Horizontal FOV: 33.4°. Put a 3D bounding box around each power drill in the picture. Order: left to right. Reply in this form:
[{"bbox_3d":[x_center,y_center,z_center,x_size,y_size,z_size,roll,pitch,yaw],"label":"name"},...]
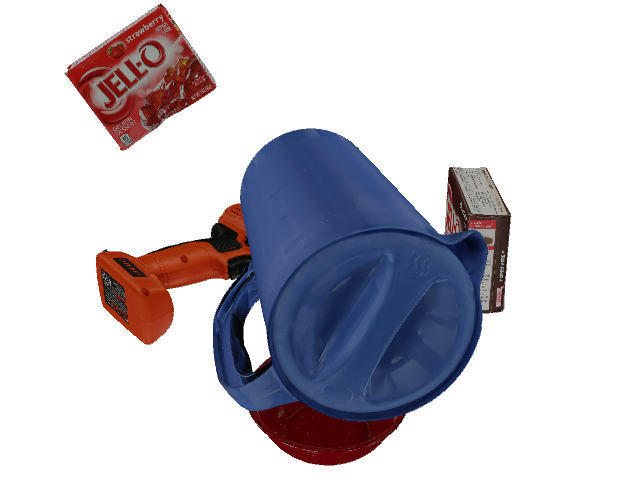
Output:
[{"bbox_3d":[-0.087,0.031,0.939,0.187,0.057,0.185,-17,27,-31],"label":"power drill"}]

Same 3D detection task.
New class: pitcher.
[{"bbox_3d":[0.003,0.013,0.742,0.149,0.145,0.243,5,22,-15],"label":"pitcher"}]

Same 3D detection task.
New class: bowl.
[{"bbox_3d":[0.007,0.172,1.066,0.162,0.055,0.162,0,33,0],"label":"bowl"}]

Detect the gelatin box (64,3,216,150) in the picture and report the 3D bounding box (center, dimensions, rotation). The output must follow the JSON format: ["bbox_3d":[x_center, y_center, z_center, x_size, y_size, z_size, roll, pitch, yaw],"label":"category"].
[{"bbox_3d":[-0.135,-0.122,0.802,0.089,0.073,0.030,-33,20,5],"label":"gelatin box"}]

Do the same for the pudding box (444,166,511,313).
[{"bbox_3d":[0.128,-0.002,0.890,0.039,0.090,0.113,-2,23,-3],"label":"pudding box"}]
